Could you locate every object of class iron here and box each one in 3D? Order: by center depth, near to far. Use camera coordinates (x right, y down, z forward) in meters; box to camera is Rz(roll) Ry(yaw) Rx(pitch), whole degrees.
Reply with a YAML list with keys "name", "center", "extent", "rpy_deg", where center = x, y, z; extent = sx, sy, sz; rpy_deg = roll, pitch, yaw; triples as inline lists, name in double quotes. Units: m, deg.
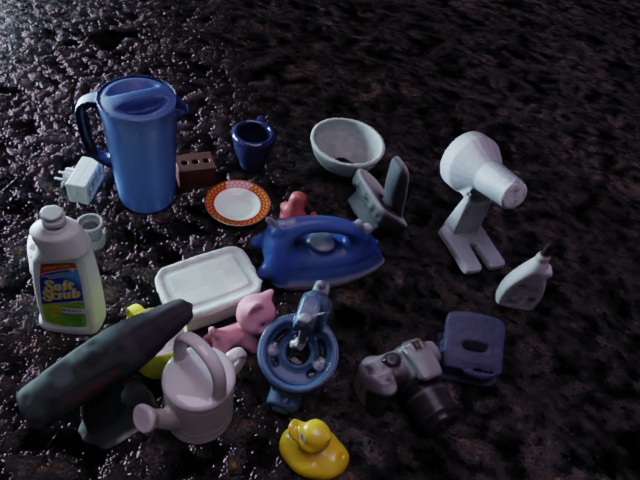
- name: "iron"
  center: [0.010, 0.004, 1.039]
  extent: [0.259, 0.141, 0.118]
  rpy_deg: [-3, 49, -15]

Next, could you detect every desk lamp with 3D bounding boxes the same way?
- name: "desk lamp"
  center: [0.315, -0.077, 1.129]
  extent: [0.118, 0.213, 0.203]
  rpy_deg: [-10, 52, -20]

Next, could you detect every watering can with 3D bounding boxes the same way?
- name: "watering can"
  center: [-0.170, 0.202, 0.787]
  extent: [0.101, 0.194, 0.173]
  rpy_deg: [22, 48, 8]

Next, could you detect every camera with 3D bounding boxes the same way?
- name: "camera"
  center: [0.146, 0.232, 0.892]
  extent: [0.143, 0.101, 0.136]
  rpy_deg: [-14, 53, -23]

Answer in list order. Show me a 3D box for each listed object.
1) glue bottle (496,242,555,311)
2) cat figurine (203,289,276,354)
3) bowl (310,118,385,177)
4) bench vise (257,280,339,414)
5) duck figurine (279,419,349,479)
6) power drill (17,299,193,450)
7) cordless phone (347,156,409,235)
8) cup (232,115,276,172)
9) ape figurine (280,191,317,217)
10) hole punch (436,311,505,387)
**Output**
- name: "glue bottle"
  center: [0.386, 0.064, 1.046]
  extent: [0.078, 0.173, 0.037]
  rpy_deg: [12, 47, -1]
- name: "cat figurine"
  center: [-0.122, 0.132, 0.912]
  extent: [0.128, 0.118, 0.067]
  rpy_deg: [-20, 56, -27]
- name: "bowl"
  center: [0.057, -0.193, 1.271]
  extent: [0.167, 0.075, 0.167]
  rpy_deg: [6, 48, -7]
- name: "bench vise"
  center: [-0.031, 0.129, 0.866]
  extent: [0.121, 0.220, 0.207]
  rpy_deg: [4, 48, -8]
- name: "duck figurine"
  center: [-0.005, 0.291, 0.818]
  extent: [0.104, 0.086, 0.077]
  rpy_deg: [23, 48, 9]
- name: "power drill"
  center: [-0.272, 0.188, 0.768]
  extent: [0.230, 0.208, 0.075]
  rpy_deg: [-28, 59, -31]
- name: "cordless phone"
  center: [0.129, -0.112, 1.138]
  extent: [0.094, 0.185, 0.147]
  rpy_deg: [-15, 53, -23]
- name: "cup"
  center: [-0.140, -0.202, 1.222]
  extent: [0.091, 0.095, 0.118]
  rpy_deg: [13, 47, 0]
- name: "ape figurine"
  center: [-0.044, -0.057, 1.115]
  extent: [0.077, 0.092, 0.076]
  rpy_deg: [35, 51, 19]
- name: "hole punch"
  center: [0.257, 0.184, 0.966]
  extent: [0.108, 0.091, 0.101]
  rpy_deg: [10, 47, -3]
